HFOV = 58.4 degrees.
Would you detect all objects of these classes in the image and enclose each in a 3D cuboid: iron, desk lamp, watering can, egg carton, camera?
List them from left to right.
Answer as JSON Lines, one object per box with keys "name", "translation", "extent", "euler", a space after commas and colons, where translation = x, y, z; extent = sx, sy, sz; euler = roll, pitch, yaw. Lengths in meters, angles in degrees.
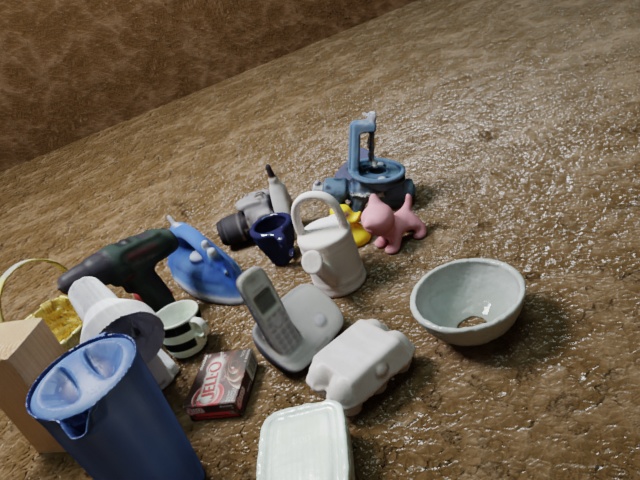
{"name": "desk lamp", "translation": [-0.322, 0.166, 0.930], "extent": [0.118, 0.214, 0.202], "euler": [-36, 33, -25]}
{"name": "iron", "translation": [-0.237, 0.033, 1.169], "extent": [0.119, 0.142, 0.257], "euler": [-35, 33, -24]}
{"name": "camera", "translation": [-0.166, -0.051, 1.307], "extent": [0.137, 0.101, 0.143], "euler": [-20, 30, 1]}
{"name": "watering can", "translation": [0.011, 0.003, 1.016], "extent": [0.101, 0.194, 0.172], "euler": [-20, 30, 1]}
{"name": "egg carton", "translation": [0.059, 0.180, 0.823], "extent": [0.150, 0.069, 0.107], "euler": [-35, 33, -25]}

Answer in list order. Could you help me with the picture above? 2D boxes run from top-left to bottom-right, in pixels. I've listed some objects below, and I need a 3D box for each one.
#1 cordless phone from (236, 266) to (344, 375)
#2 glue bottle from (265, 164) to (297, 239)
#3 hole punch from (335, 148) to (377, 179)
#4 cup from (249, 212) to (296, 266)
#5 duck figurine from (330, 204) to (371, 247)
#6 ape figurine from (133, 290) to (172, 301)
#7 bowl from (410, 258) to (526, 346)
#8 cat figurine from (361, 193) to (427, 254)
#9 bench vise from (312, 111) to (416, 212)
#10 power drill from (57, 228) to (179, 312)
{"name": "cordless phone", "translation": [-0.050, 0.102, 0.899], "extent": [0.093, 0.185, 0.148], "euler": [10, 41, 41]}
{"name": "glue bottle", "translation": [-0.084, -0.088, 1.245], "extent": [0.037, 0.173, 0.078], "euler": [-14, 31, 11]}
{"name": "hole punch", "translation": [0.087, -0.151, 1.328], "extent": [0.101, 0.091, 0.108], "euler": [-25, 30, -9]}
{"name": "cup", "translation": [-0.082, 0.008, 1.164], "extent": [0.092, 0.095, 0.117], "euler": [-27, 31, -12]}
{"name": "duck figurine", "translation": [0.045, -0.032, 1.162], "extent": [0.104, 0.086, 0.077], "euler": [-6, 33, 23]}
{"name": "ape figurine", "translation": [-0.367, 0.085, 1.211], "extent": [0.076, 0.092, 0.077], "euler": [-24, 30, -6]}
{"name": "bowl", "translation": [0.222, 0.103, 0.847], "extent": [0.167, 0.075, 0.167], "euler": [-15, 30, 9]}
{"name": "cat figurine", "translation": [0.131, -0.040, 1.093], "extent": [0.128, 0.118, 0.067], "euler": [-30, 31, -17]}
{"name": "bench vise", "translation": [0.081, -0.146, 1.194], "extent": [0.207, 0.220, 0.121], "euler": [-23, 30, -5]}
{"name": "power drill", "translation": [-0.344, 0.091, 1.071], "extent": [0.075, 0.209, 0.230], "euler": [9, 41, 40]}
